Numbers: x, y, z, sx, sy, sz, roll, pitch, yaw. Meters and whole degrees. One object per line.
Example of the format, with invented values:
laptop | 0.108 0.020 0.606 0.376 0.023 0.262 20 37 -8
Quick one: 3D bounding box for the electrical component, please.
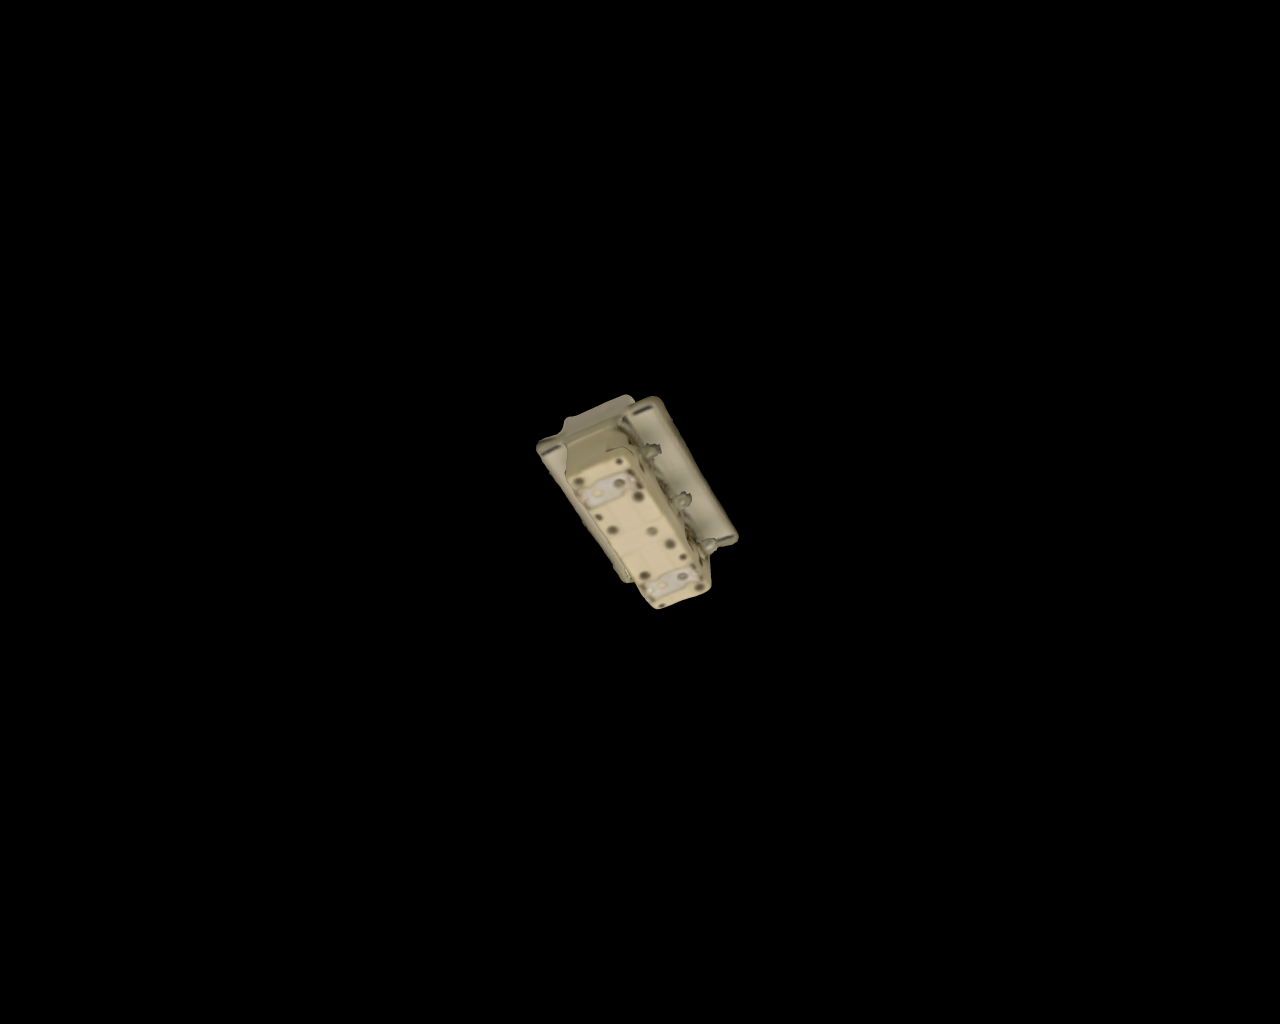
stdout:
electrical component | 0.001 -0.003 0.650 0.078 0.121 0.063 -21 36 16
